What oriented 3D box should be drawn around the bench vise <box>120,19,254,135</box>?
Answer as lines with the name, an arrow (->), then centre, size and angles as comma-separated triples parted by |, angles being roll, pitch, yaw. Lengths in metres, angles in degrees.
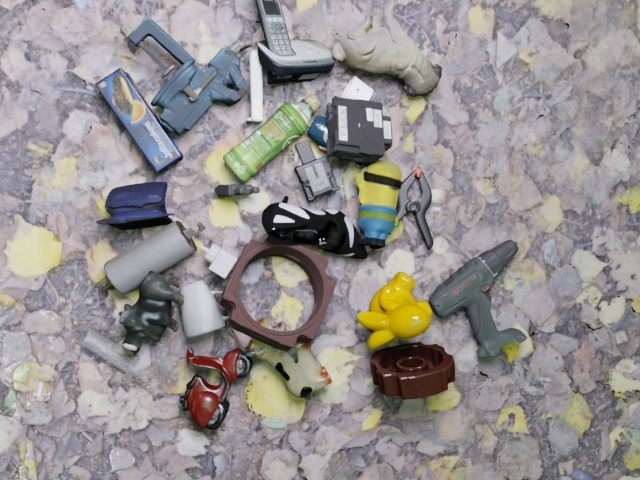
bench vise -> -0.260, -0.331, 1.019 | 0.240, 0.129, 0.223 | 42, 91, -16

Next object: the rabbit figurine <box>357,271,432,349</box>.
rabbit figurine -> 0.157, 0.150, 1.099 | 0.162, 0.173, 0.121 | -22, 103, -8

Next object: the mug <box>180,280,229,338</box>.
mug -> -0.236, 0.133, 1.097 | 0.110, 0.081, 0.107 | -18, 90, -2

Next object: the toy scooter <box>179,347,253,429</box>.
toy scooter -> -0.235, 0.295, 1.118 | 0.135, 0.075, 0.184 | 28, 89, -10

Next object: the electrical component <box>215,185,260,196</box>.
electrical component -> -0.169, -0.101, 1.084 | 0.063, 0.094, 0.021 | -8, 100, -44

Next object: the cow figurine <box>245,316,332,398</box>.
cow figurine -> -0.073, 0.245, 1.130 | 0.127, 0.085, 0.194 | -32, 100, -9

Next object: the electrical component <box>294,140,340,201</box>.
electrical component -> -0.013, -0.147, 1.107 | 0.075, 0.048, 0.119 | -19, 100, -5

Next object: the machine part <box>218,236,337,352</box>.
machine part -> -0.082, 0.103, 1.070 | 0.201, 0.087, 0.201 | 26, 66, -7

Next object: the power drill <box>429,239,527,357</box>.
power drill -> 0.370, 0.136, 1.170 | 0.232, 0.086, 0.207 | -29, 103, -1

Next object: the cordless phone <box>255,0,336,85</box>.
cordless phone -> -0.058, -0.403, 1.042 | 0.146, 0.089, 0.184 | -15, 92, -31

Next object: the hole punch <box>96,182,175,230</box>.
hole punch -> -0.352, -0.071, 1.045 | 0.142, 0.116, 0.092 | -5, 89, -7

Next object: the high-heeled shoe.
high-heeled shoe -> -0.002, -0.003, 1.062 | 0.248, 0.145, 0.086 | 32, 121, -14

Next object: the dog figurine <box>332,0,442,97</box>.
dog figurine -> 0.135, -0.345, 1.064 | 0.172, 0.121, 0.190 | -36, 101, -1

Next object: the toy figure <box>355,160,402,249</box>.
toy figure -> 0.123, -0.074, 1.103 | 0.089, 0.082, 0.180 | 1, 81, 31

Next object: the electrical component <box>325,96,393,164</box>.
electrical component -> 0.079, -0.213, 1.057 | 0.134, 0.058, 0.115 | 5, 79, -21

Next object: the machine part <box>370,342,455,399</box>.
machine part -> 0.193, 0.271, 1.122 | 0.179, 0.179, 0.056 | -10, 100, -6

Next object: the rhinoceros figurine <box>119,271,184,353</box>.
rhinoceros figurine -> -0.339, 0.148, 1.067 | 0.112, 0.073, 0.190 | 9, 123, -32

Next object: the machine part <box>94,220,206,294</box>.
machine part -> -0.337, 0.034, 1.074 | 0.243, 0.079, 0.079 | -32, 99, -3

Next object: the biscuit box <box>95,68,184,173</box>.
biscuit box -> -0.348, -0.229, 1.049 | 0.063, 0.059, 0.202 | -34, 100, -2

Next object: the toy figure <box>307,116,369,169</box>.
toy figure -> 0.048, -0.197, 1.105 | 0.154, 0.058, 0.064 | 30, 129, -11
